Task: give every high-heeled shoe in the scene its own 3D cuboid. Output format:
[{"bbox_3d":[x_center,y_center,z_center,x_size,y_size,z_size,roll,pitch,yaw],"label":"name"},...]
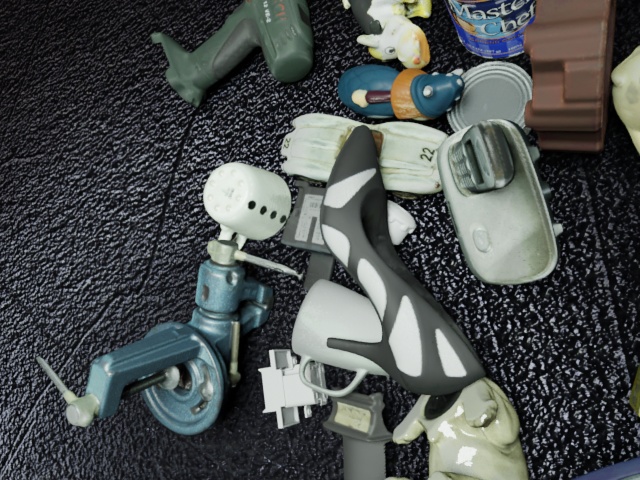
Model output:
[{"bbox_3d":[0.079,0.009,0.485,0.145,0.086,0.248,2,81,22],"label":"high-heeled shoe"}]

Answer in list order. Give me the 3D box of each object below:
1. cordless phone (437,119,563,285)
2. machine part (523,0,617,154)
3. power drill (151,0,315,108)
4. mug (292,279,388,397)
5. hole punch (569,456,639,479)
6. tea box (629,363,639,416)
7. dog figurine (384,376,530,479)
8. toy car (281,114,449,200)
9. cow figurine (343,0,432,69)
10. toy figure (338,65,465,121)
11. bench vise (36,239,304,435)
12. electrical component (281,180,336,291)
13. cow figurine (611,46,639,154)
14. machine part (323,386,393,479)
[{"bbox_3d":[0.151,-0.029,0.436,0.089,0.184,0.146,-17,91,14],"label":"cordless phone"},{"bbox_3d":[0.215,-0.160,0.452,0.056,0.179,0.179,6,83,30],"label":"machine part"},{"bbox_3d":[-0.110,-0.281,0.691,0.207,0.086,0.232,-25,73,12],"label":"power drill"},{"bbox_3d":[0.031,0.103,0.537,0.107,0.080,0.109,15,62,18],"label":"mug"},{"bbox_3d":[0.255,0.210,0.395,0.142,0.115,0.092,-31,55,21],"label":"hole punch"},{"bbox_3d":[0.325,0.123,0.384,0.170,0.098,0.068,15,86,29],"label":"tea box"},{"bbox_3d":[0.162,0.223,0.464,0.190,0.121,0.172,41,62,-6],"label":"dog figurine"},{"bbox_3d":[0.044,-0.093,0.585,0.202,0.056,0.073,12,86,27],"label":"toy car"},{"bbox_3d":[0.069,-0.257,0.597,0.098,0.068,0.167,-14,71,30],"label":"cow figurine"},{"bbox_3d":[0.085,-0.154,0.560,0.155,0.057,0.064,24,74,46],"label":"toy figure"},{"bbox_3d":[-0.143,0.112,0.548,0.129,0.240,0.223,30,110,24],"label":"bench vise"},{"bbox_3d":[-0.001,-0.002,0.596,0.075,0.047,0.119,14,86,28],"label":"electrical component"},{"bbox_3d":[0.319,-0.157,0.431,0.195,0.085,0.127,-34,89,-9],"label":"cow figurine"},{"bbox_3d":[0.039,0.218,0.531,0.084,0.039,0.138,-11,79,48],"label":"machine part"}]
